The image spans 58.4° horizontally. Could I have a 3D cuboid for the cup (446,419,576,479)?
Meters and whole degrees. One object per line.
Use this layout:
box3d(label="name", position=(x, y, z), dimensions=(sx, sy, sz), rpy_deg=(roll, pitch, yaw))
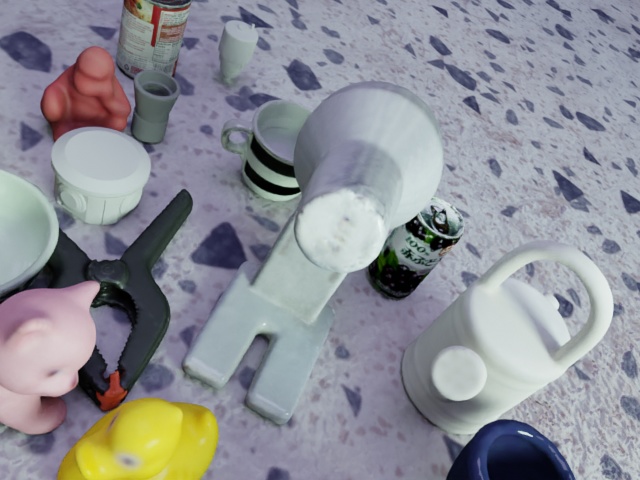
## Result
box3d(label="cup", position=(0.141, 0.201, 0.430), dimensions=(0.118, 0.095, 0.092), rpy_deg=(30, 45, -1))

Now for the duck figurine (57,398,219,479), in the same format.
box3d(label="duck figurine", position=(-0.110, 0.130, 0.365), dimensions=(0.105, 0.086, 0.077), rpy_deg=(-14, 60, -36))

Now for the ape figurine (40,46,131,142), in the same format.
box3d(label="ape figurine", position=(-0.216, -0.139, 0.537), dimensions=(0.078, 0.092, 0.076), rpy_deg=(16, 47, -15))

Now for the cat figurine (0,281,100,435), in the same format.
box3d(label="cat figurine", position=(-0.193, 0.074, 0.347), dimensions=(0.128, 0.117, 0.067), rpy_deg=(-16, 61, -36))

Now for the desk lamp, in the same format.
box3d(label="desk lamp", position=(0.004, 0.002, 0.445), dimensions=(0.118, 0.213, 0.203), rpy_deg=(28, 45, -3))

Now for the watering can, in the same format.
box3d(label="watering can", position=(0.151, 0.082, 0.468), dimensions=(0.101, 0.194, 0.173), rpy_deg=(35, 45, 4))
